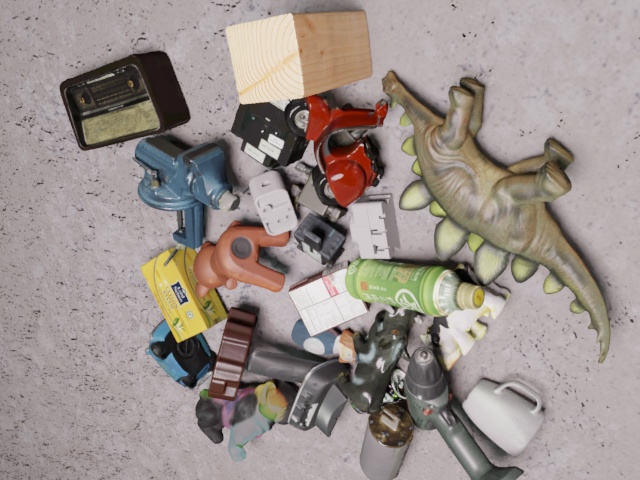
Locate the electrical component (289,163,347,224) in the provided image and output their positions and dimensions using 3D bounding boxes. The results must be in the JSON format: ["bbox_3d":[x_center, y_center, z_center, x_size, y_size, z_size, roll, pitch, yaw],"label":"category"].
[{"bbox_3d":[-0.003,-0.070,0.855,0.102,0.045,0.078,23,93,16],"label":"electrical component"}]

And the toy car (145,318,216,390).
[{"bbox_3d":[-0.295,0.230,1.120,0.103,0.109,0.161,-12,115,48],"label":"toy car"}]

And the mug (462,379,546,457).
[{"bbox_3d":[0.279,0.258,0.820,0.107,0.081,0.109,32,127,22],"label":"mug"}]

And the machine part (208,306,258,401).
[{"bbox_3d":[-0.159,0.209,0.984,0.056,0.179,0.179,15,121,-6],"label":"machine part"}]

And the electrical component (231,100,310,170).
[{"bbox_3d":[-0.072,-0.179,0.834,0.115,0.058,0.134,37,125,13],"label":"electrical component"}]

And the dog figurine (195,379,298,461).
[{"bbox_3d":[-0.139,0.315,1.065,0.192,0.108,0.219,37,120,13],"label":"dog figurine"}]

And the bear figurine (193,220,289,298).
[{"bbox_3d":[-0.149,0.044,0.956,0.132,0.120,0.196,12,158,-21],"label":"bear figurine"}]

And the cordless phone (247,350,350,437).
[{"bbox_3d":[-0.049,0.267,0.961,0.184,0.089,0.146,15,121,-8],"label":"cordless phone"}]

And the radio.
[{"bbox_3d":[-0.350,-0.242,0.950,0.230,0.073,0.131,-5,109,30],"label":"radio"}]

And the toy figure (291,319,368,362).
[{"bbox_3d":[0.027,0.180,0.942,0.155,0.058,0.064,14,156,22],"label":"toy figure"}]

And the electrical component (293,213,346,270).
[{"bbox_3d":[-0.002,-0.003,0.840,0.075,0.048,0.119,33,165,15],"label":"electrical component"}]

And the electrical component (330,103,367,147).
[{"bbox_3d":[0.029,-0.156,0.809,0.063,0.021,0.094,48,126,2],"label":"electrical component"}]

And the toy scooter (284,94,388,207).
[{"bbox_3d":[0.041,-0.131,0.751,0.135,0.075,0.183,-16,126,12],"label":"toy scooter"}]

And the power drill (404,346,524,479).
[{"bbox_3d":[0.196,0.276,0.793,0.207,0.086,0.231,47,163,27],"label":"power drill"}]

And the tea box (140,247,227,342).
[{"bbox_3d":[-0.266,0.102,1.049,0.098,0.068,0.169,-29,88,34],"label":"tea box"}]

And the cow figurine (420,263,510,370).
[{"bbox_3d":[0.201,0.119,0.807,0.098,0.068,0.167,38,121,16],"label":"cow figurine"}]

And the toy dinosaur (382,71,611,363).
[{"bbox_3d":[0.233,-0.047,0.701,0.471,0.105,0.198,48,133,14],"label":"toy dinosaur"}]

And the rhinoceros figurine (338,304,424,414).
[{"bbox_3d":[0.096,0.178,0.855,0.073,0.112,0.190,25,87,-10],"label":"rhinoceros figurine"}]

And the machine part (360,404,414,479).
[{"bbox_3d":[0.113,0.352,0.924,0.079,0.079,0.243,25,141,18],"label":"machine part"}]

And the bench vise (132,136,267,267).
[{"bbox_3d":[-0.225,-0.068,0.931,0.224,0.129,0.240,22,132,14],"label":"bench vise"}]
